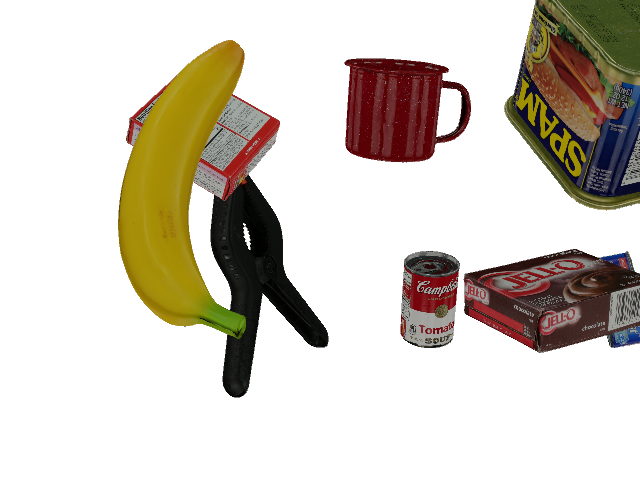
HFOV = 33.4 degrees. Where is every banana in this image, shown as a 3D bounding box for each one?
[{"bbox_3d":[-0.075,-0.029,0.586,0.069,0.198,0.037,-2,-31,-3],"label":"banana"}]

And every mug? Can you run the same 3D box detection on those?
[{"bbox_3d":[0.077,-0.117,0.959,0.117,0.081,0.093,2,16,-6],"label":"mug"}]

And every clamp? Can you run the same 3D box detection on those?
[{"bbox_3d":[-0.056,0.032,1.029,0.036,0.210,0.164,-11,0,32],"label":"clamp"}]

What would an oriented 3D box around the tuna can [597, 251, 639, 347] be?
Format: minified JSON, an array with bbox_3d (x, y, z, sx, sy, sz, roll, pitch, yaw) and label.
[{"bbox_3d":[0.275,0.055,0.984,0.034,0.086,0.086,-11,-2,12],"label":"tuna can"}]

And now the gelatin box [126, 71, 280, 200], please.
[{"bbox_3d":[-0.086,-0.079,0.787,0.089,0.073,0.030,30,-39,8],"label":"gelatin box"}]

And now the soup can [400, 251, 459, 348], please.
[{"bbox_3d":[0.134,0.073,1.318,0.068,0.102,0.068,1,24,-1],"label":"soup can"}]

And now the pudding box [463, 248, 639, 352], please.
[{"bbox_3d":[0.177,0.042,0.798,0.113,0.039,0.090,-9,20,-28],"label":"pudding box"}]

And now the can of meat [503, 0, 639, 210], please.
[{"bbox_3d":[0.145,-0.081,0.557,0.057,0.084,0.102,-13,48,-17],"label":"can of meat"}]
